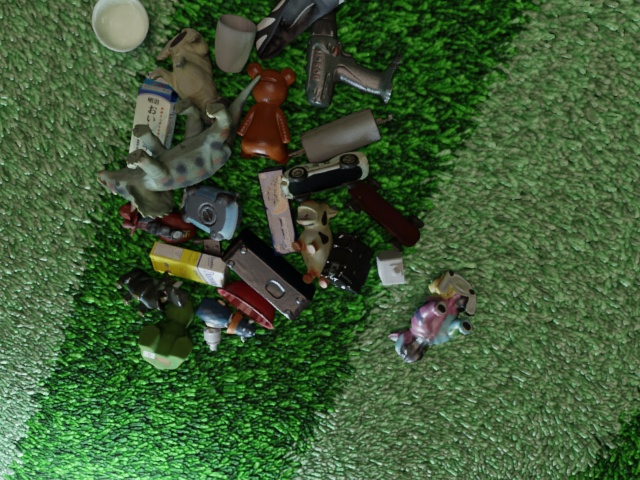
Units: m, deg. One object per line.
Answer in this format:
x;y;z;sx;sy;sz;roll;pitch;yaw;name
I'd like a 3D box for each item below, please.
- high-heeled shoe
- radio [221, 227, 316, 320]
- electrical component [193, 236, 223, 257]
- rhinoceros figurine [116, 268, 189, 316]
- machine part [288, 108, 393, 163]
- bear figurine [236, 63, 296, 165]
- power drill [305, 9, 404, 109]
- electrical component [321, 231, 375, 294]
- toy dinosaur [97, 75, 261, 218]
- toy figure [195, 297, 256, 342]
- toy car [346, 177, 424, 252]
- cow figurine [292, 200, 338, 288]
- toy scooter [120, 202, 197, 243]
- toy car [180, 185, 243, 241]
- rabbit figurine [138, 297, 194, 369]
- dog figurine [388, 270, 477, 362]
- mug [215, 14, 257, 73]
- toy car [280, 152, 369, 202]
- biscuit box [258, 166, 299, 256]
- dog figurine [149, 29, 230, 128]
-0.039;-0.448;1.096;0.249;0.086;0.145;8;81;44;high-heeled shoe
-0.117;0.079;1.249;0.229;0.131;0.073;40;101;-7;radio
-0.259;0.021;1.299;0.094;0.021;0.063;-1;103;4;electrical component
-0.393;0.122;1.269;0.191;0.112;0.073;15;127;33;rhinoceros figurine
0.045;-0.229;1.194;0.243;0.079;0.079;-21;102;7;machine part
-0.117;-0.277;1.186;0.120;0.132;0.195;6;86;1;bear figurine
0.071;-0.388;1.152;0.207;0.086;0.232;14;95;-5;power drill
0.070;0.057;1.234;0.058;0.134;0.115;15;76;35;electrical component
-0.274;-0.180;1.135;0.405;0.131;0.192;-27;145;-6;toy dinosaur
-0.228;0.192;1.321;0.154;0.058;0.064;28;114;-7;toy figure
0.148;-0.060;1.242;0.202;0.053;0.089;40;87;-6;toy car
-0.003;-0.004;1.238;0.086;0.127;0.194;3;124;34;cow figurine
-0.382;-0.037;1.234;0.184;0.135;0.075;19;103;-3;toy scooter
-0.236;-0.069;1.233;0.162;0.103;0.109;21;108;23;toy car
-0.346;0.220;1.298;0.121;0.170;0.159;16;145;1;rabbit figurine
0.259;0.193;1.279;0.108;0.191;0.219;34;137;-8;dog figurine
-0.195;-0.422;1.156;0.110;0.081;0.107;43;132;26;mug
0.010;-0.141;1.189;0.202;0.056;0.073;-15;137;-4;toy car
-0.093;-0.067;1.249;0.063;0.059;0.202;-10;103;5;biscuit box
-0.256;-0.351;1.186;0.121;0.172;0.190;-2;148;38;dog figurine
